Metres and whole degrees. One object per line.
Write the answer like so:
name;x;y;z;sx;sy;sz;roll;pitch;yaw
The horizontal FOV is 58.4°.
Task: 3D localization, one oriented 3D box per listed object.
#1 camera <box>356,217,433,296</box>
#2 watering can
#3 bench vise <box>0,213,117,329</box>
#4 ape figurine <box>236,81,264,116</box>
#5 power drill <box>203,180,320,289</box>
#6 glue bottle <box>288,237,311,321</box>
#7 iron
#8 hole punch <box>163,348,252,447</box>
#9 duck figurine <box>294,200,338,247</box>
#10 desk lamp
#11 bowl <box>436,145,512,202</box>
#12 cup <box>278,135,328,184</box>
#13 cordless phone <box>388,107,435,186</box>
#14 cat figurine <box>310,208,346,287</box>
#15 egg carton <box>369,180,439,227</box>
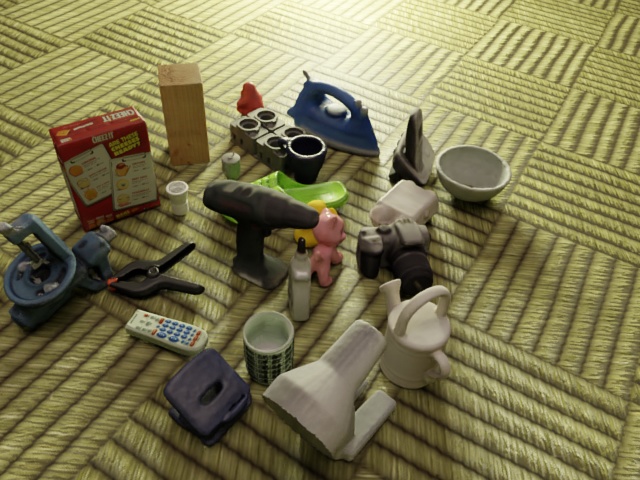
camera;0.151;0.031;1.081;0.143;0.101;0.136;-5;46;-10
watering can;0.149;0.138;0.907;0.172;0.194;0.101;33;51;26
bench vise;-0.449;0.019;0.958;0.121;0.220;0.207;16;46;12
ape figurine;-0.177;-0.361;1.453;0.078;0.092;0.076;-22;50;-24
power drill;-0.104;-0.013;1.028;0.229;0.208;0.076;23;48;18
glue bottle;-0.034;0.060;0.985;0.037;0.173;0.078;-4;45;-8
iron;0.046;-0.311;1.387;0.257;0.141;0.119;29;50;23
hole punch;-0.165;0.233;0.859;0.100;0.091;0.109;29;50;23
duck figurine;-0.005;-0.044;1.154;0.105;0.086;0.077;-32;55;-31
desk lamp;0.022;0.219;0.801;0.117;0.214;0.204;32;51;25
bowl;0.337;-0.137;1.284;0.167;0.075;0.167;3;45;-2
cup;-0.043;-0.176;1.277;0.117;0.095;0.092;22;47;17
cordless phone;0.219;-0.227;1.287;0.094;0.185;0.148;14;46;10
cat figurine;0.010;0.004;1.085;0.067;0.118;0.128;15;46;10
egg carton;0.178;-0.062;1.199;0.107;0.069;0.150;30;50;23
